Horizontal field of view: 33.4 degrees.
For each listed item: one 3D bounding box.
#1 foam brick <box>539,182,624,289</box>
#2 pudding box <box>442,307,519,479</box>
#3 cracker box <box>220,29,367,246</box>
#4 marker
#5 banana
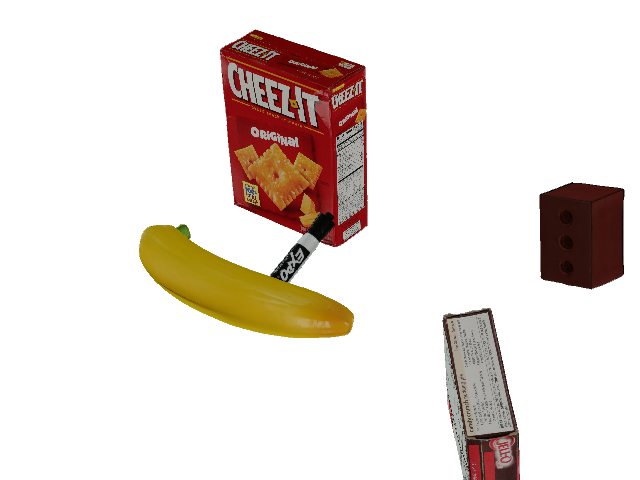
[{"bbox_3d":[0.220,-0.005,0.897,0.051,0.078,0.053,-20,22,-41],"label":"foam brick"},{"bbox_3d":[0.110,0.117,0.730,0.039,0.090,0.113,-8,42,1],"label":"pudding box"},{"bbox_3d":[-0.030,-0.115,1.229,0.164,0.214,0.072,24,44,32],"label":"cracker box"},{"bbox_3d":[-0.026,0.022,0.973,0.020,0.121,0.020,36,-15,11],"label":"marker"},{"bbox_3d":[-0.065,0.022,0.698,0.069,0.037,0.198,-20,32,-35],"label":"banana"}]
